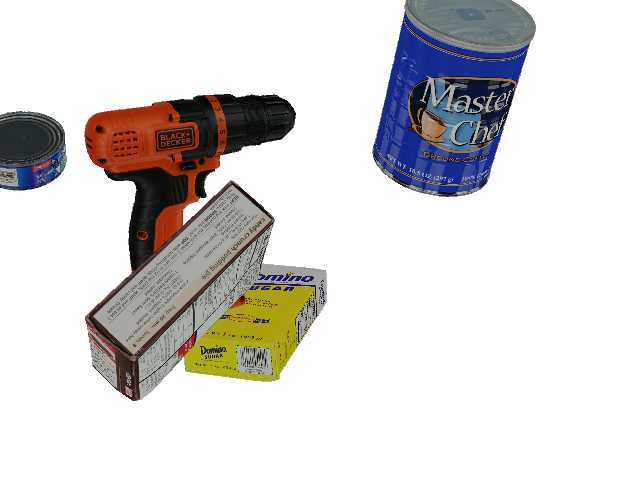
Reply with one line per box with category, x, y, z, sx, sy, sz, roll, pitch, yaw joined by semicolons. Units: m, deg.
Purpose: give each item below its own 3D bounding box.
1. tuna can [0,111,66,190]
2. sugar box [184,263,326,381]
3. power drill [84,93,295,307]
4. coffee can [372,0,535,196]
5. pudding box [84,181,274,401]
tuna can;-0.289;-0.086;1.029;0.086;0.034;0.086;3;42;-3
sugar box;-0.060;0.075;1.054;0.093;0.048;0.176;5;25;14
power drill;-0.106;-0.032;0.917;0.184;0.188;0.057;-10;21;-24
coffee can;0.105;-0.122;0.865;0.102;0.140;0.103;7;38;-6
pudding box;-0.078;0.030;0.595;0.039;0.113;0.090;39;-23;9
